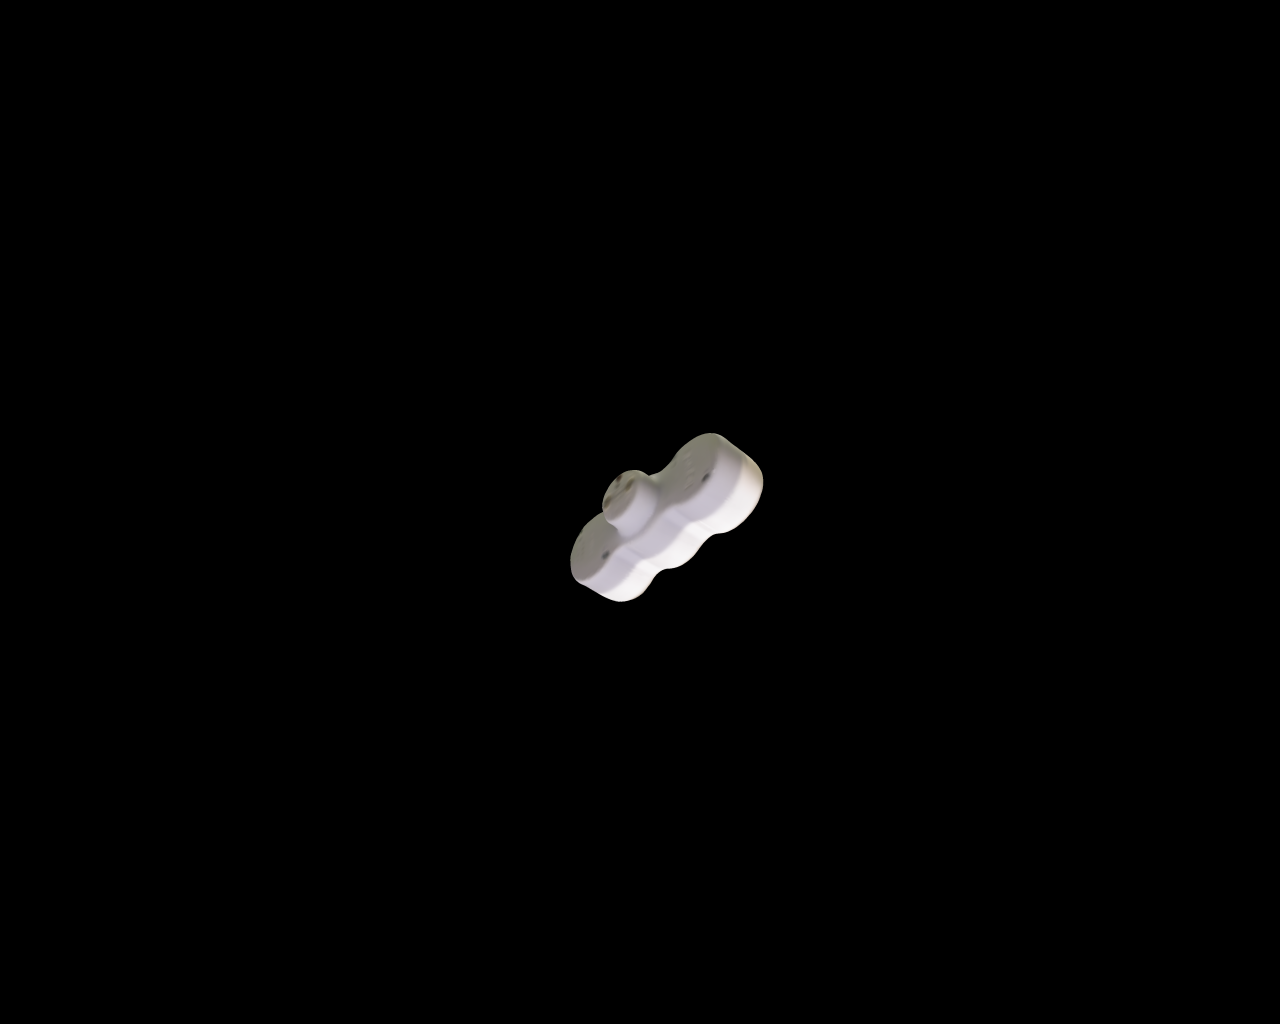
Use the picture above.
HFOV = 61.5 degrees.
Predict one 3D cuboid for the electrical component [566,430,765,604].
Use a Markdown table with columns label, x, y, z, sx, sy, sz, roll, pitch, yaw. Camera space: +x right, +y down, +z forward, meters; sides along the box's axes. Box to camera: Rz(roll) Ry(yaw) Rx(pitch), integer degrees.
| label | x | y | z | sx | sy | sz | roll | pitch | yaw |
| --- | --- | --- | --- | --- | --- | --- | --- | --- | --- |
| electrical component | 0.001 | -0.003 | 0.650 | 0.073 | 0.052 | 0.138 | 33 | -54 | -29 |
